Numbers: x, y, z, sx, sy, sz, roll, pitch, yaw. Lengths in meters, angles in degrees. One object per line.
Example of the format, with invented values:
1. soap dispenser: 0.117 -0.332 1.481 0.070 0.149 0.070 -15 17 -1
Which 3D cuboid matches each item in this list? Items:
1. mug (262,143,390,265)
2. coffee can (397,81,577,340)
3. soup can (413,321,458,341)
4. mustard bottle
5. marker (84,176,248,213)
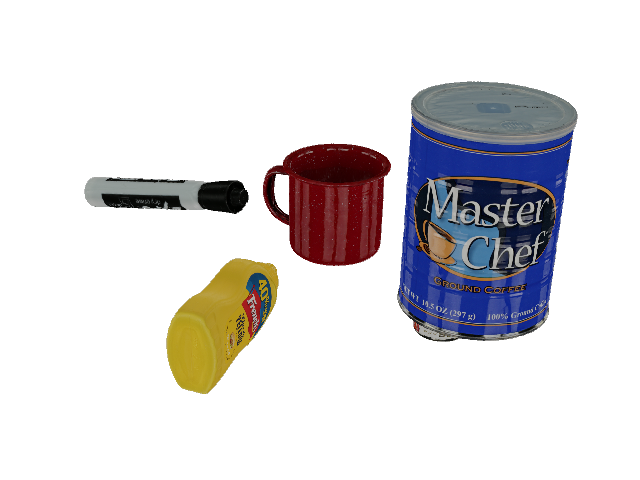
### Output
1. mug: 0.002 -0.032 0.936 0.117 0.081 0.093 11 28 20
2. coffee can: 0.105 -0.021 0.692 0.103 0.140 0.103 2 25 -1
3. soup can: 0.151 0.066 1.325 0.068 0.102 0.068 1 24 -1
4. mustard bottle: -0.093 0.074 1.130 0.058 0.096 0.191 10 29 20
5. marker: -0.092 -0.027 0.632 0.121 0.020 0.020 4 2 36
